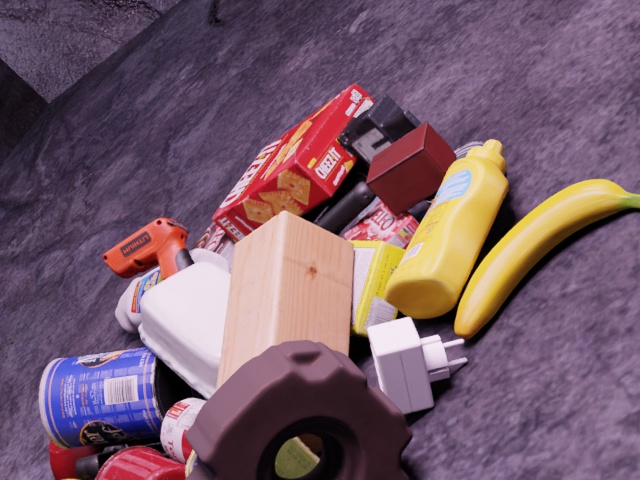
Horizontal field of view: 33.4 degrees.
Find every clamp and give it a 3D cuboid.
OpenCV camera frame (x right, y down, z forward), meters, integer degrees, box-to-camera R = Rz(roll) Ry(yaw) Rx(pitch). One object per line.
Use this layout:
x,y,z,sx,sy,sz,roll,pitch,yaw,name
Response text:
-0.008,0.002,1.228,0.210,0.036,0.164,-48,4,-1,clamp
-0.207,0.239,1.161,0.172,0.120,0.039,154,113,-65,clamp

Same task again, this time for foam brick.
0.095,-0.073,1.102,0.078,0.051,0.053,-32,25,32,foam brick

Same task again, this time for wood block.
-0.032,0.091,0.997,0.090,0.090,0.206,-33,41,43,wood block

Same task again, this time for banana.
0.187,0.006,0.920,0.198,0.037,0.069,-40,23,13,banana

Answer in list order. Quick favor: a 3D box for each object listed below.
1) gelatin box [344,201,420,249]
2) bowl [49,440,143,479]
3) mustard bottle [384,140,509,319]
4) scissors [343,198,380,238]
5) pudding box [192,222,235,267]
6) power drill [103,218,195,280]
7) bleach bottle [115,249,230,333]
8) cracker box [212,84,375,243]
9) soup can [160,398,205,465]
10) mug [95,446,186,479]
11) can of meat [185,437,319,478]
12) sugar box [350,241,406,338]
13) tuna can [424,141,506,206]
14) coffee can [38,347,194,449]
0.068,-0.007,1.153,0.073,0.030,0.089,-42,23,6,gelatin box
-0.277,0.236,1.296,0.162,0.055,0.162,-37,23,19,bowl
0.130,-0.020,1.001,0.191,0.058,0.096,-61,10,-27,mustard bottle
0.068,-0.033,1.214,0.201,0.016,0.096,-51,19,-15,scissors
-0.133,0.009,1.458,0.090,0.039,0.113,-15,37,51,pudding box
-0.190,0.083,1.276,0.184,0.057,0.188,-32,69,10,power drill
-0.211,0.085,1.427,0.251,0.068,0.102,-22,52,53,bleach bottle
-0.029,-0.092,1.367,0.214,0.072,0.164,-28,22,51,cracker box
-0.106,0.196,1.046,0.068,0.068,0.102,-54,28,-20,soup can
-0.167,0.260,1.025,0.082,0.093,0.117,-1,47,53,mug
-0.049,0.203,0.905,0.084,0.102,0.057,-22,30,39,can of meat
0.020,0.049,1.091,0.176,0.048,0.093,1,72,63,sugar box
0.149,-0.060,1.101,0.086,0.033,0.086,-37,24,19,tuna can
-0.225,0.174,1.188,0.140,0.103,0.102,-10,34,16,coffee can
